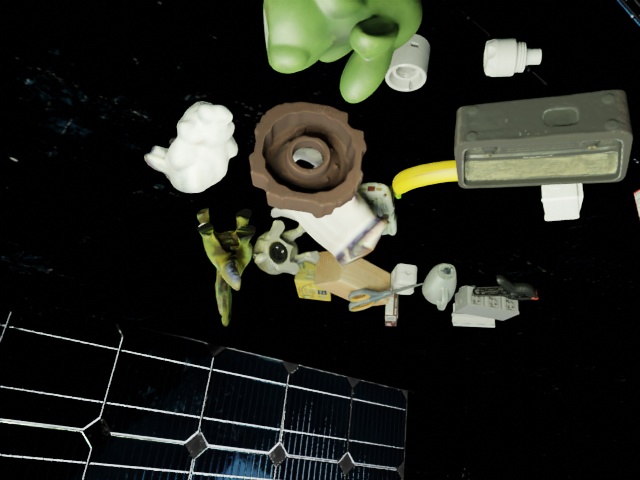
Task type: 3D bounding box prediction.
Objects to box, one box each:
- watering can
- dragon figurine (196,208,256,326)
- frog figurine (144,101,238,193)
[{"bbox_3d":[0.003,-0.048,0.953,0.225,0.105,0.343,47,160,4],"label":"watering can"},{"bbox_3d":[-0.197,0.074,1.116,0.122,0.418,0.238,-4,119,-10],"label":"dragon figurine"},{"bbox_3d":[-0.180,-0.148,0.813,0.158,0.123,0.138,-22,177,35],"label":"frog figurine"}]
